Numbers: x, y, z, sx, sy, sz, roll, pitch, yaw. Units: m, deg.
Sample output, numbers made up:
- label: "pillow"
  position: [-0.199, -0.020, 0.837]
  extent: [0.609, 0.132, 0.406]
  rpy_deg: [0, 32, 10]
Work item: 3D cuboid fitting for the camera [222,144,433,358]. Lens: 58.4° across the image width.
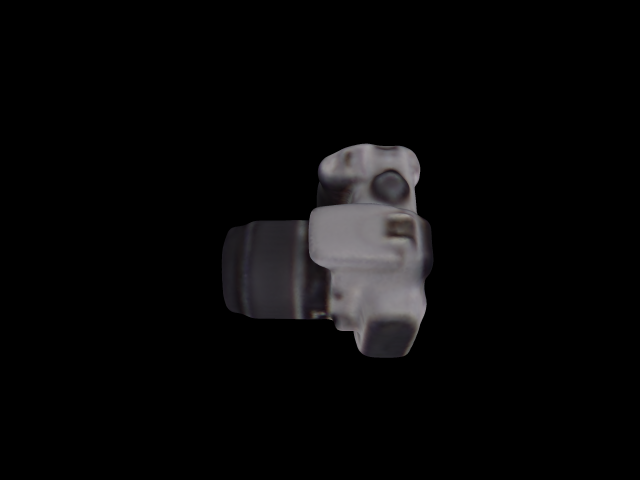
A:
- label: "camera"
  position: [0.004, 0.001, 0.400]
  extent: [0.137, 0.101, 0.143]
  rpy_deg: [0, 62, 0]
